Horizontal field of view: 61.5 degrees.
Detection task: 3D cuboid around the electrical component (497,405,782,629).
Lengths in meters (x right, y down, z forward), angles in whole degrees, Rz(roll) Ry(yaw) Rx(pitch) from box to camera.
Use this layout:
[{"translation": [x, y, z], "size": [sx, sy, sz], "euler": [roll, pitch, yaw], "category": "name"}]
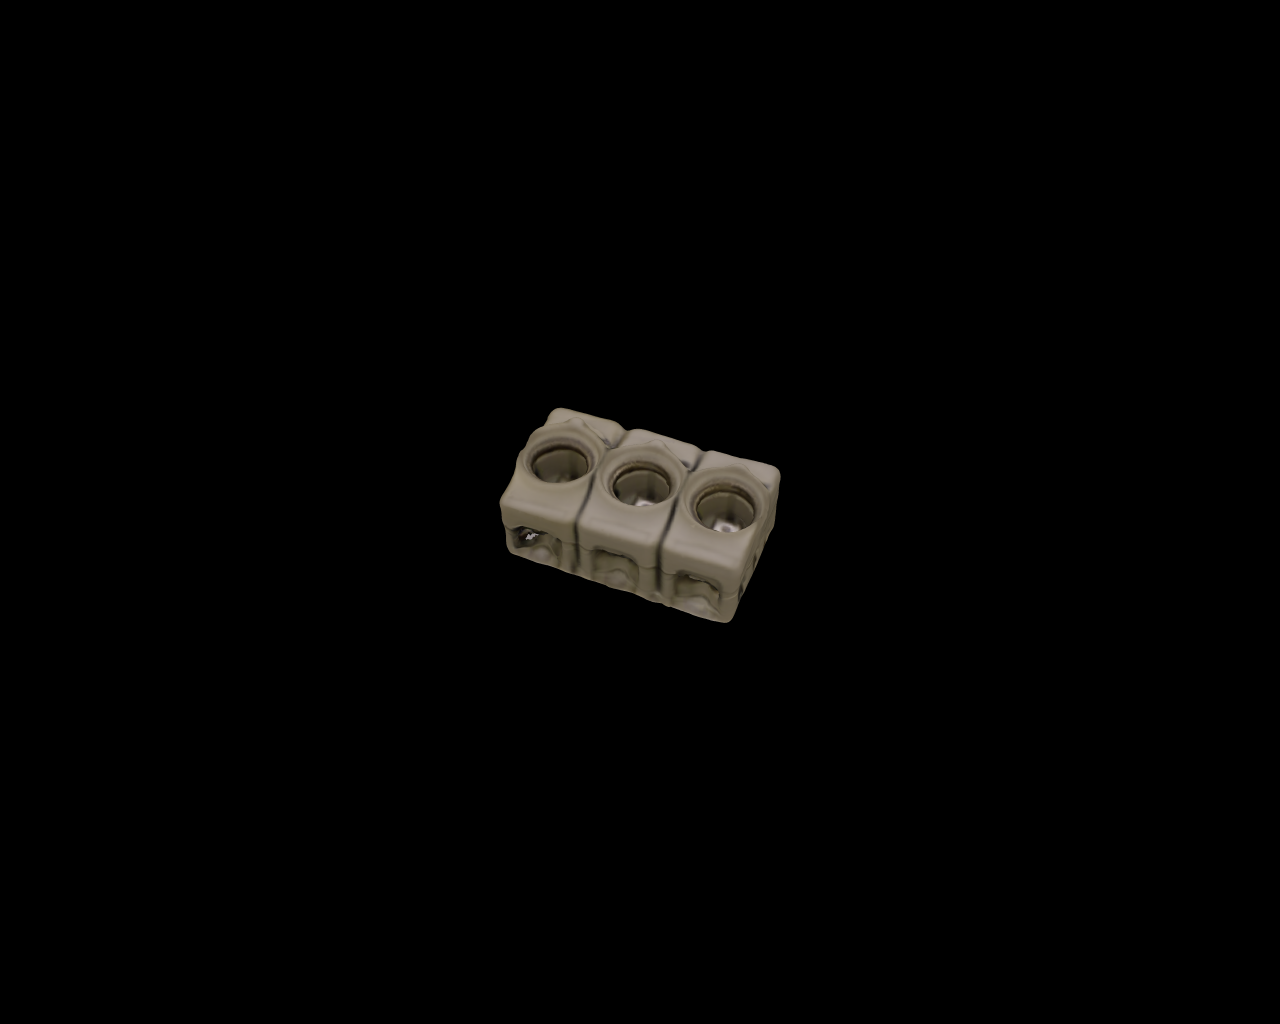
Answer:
[{"translation": [0.001, -0.003, 0.650], "size": [0.150, 0.090, 0.061], "euler": [17, -39, 14], "category": "electrical component"}]
